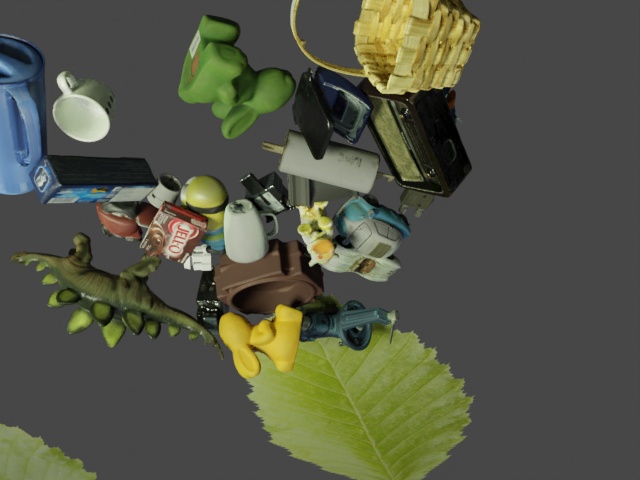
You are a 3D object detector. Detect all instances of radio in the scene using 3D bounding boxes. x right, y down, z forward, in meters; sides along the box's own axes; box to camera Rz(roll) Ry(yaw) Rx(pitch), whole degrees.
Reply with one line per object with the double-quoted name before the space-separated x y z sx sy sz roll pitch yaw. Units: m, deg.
"radio" 0.158 -0.176 0.894 0.073 0.131 0.229 -50 132 -15

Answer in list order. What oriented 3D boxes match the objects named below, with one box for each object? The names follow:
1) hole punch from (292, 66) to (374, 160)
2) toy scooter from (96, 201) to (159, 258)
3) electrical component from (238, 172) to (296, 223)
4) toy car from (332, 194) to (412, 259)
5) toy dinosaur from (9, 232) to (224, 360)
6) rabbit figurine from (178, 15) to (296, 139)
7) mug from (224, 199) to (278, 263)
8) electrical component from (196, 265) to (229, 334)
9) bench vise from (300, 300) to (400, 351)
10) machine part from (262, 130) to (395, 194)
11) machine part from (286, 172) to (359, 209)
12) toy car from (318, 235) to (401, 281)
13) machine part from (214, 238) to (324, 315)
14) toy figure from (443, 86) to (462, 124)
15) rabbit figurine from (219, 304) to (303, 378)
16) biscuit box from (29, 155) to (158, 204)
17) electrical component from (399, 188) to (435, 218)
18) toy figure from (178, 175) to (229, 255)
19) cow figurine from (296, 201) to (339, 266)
"hole punch" 0.017 -0.209 0.870 0.092 0.116 0.142 -22 164 -18
"toy scooter" -0.355 -0.023 1.070 0.184 0.075 0.135 14 133 -23
"electrical component" -0.108 -0.092 1.028 0.075 0.048 0.119 -29 129 24
"toy car" 0.108 -0.012 1.081 0.161 0.103 0.109 25 129 -23
"toy dinosaur" -0.406 0.118 1.098 0.471 0.199 0.105 18 135 -6
"rabbit figurine" -0.122 -0.236 0.840 0.170 0.121 0.159 11 129 -33
"mug" -0.131 -0.024 1.013 0.109 0.081 0.107 -18 133 -14
"electrical component" -0.235 0.139 1.192 0.058 0.134 0.114 0 137 0
"bench vise" 0.067 0.189 1.252 0.241 0.129 0.223 -17 143 38
"machine part" 0.016 -0.138 0.955 0.243 0.079 0.079 15 133 -6
"machine part" 0.006 -0.101 1.012 0.139 0.039 0.084 -1 95 -7
"toy car" 0.082 0.042 1.152 0.201 0.056 0.073 14 133 -30
"machine part" -0.105 0.086 1.140 0.202 0.087 0.200 -16 152 15
"toy figure" 0.193 -0.241 0.887 0.064 0.058 0.154 18 156 40
"rabbit figurine" -0.134 0.213 1.147 0.173 0.162 0.122 16 161 -11
"biscuit box" -0.380 -0.103 0.917 0.059 0.063 0.202 -35 167 29
"electrical component" 0.196 -0.085 1.068 0.063 0.021 0.094 12 132 -14
"toy figure" -0.209 -0.049 1.045 0.089 0.082 0.179 -6 133 8
"cow figurine" -0.004 -0.002 1.039 0.068 0.167 0.098 -10 133 0
